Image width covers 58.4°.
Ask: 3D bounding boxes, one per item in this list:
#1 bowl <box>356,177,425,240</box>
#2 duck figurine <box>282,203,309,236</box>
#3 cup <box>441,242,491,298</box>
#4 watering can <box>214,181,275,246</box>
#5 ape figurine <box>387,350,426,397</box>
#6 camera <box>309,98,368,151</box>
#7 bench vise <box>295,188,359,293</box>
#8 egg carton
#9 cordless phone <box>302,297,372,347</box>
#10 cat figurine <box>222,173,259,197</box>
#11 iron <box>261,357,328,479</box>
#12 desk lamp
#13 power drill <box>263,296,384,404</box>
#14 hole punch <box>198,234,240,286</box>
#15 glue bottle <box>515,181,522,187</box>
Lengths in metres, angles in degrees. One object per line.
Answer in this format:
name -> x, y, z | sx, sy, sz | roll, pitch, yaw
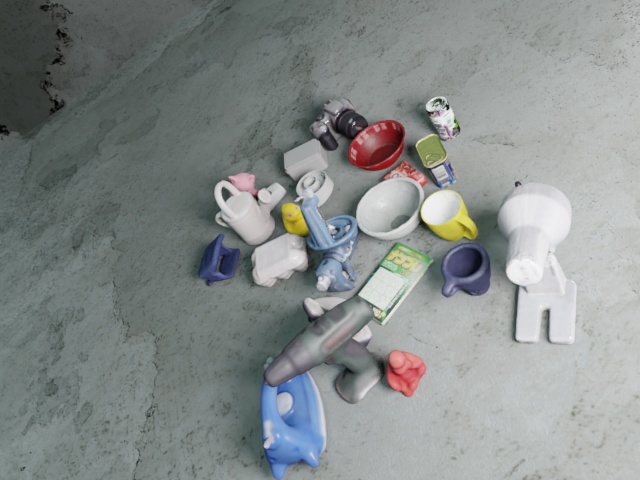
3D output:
bowl -> 0.170, -0.059, 1.301 | 0.167, 0.075, 0.167 | -19, 46, 22
duck figurine -> -0.067, -0.062, 1.466 | 0.077, 0.086, 0.104 | -51, 43, -11
cup -> 0.281, 0.076, 1.093 | 0.091, 0.095, 0.118 | 25, 72, 45
watering can -> -0.203, -0.083, 1.499 | 0.173, 0.195, 0.100 | -33, 43, 9
ape figurine -> 0.151, 0.234, 1.055 | 0.077, 0.092, 0.076 | -27, 44, 14
camera -> 0.056, -0.322, 1.585 | 0.143, 0.101, 0.136 | -45, 42, -5
bench vise -> 0.022, 0.000, 1.249 | 0.121, 0.220, 0.207 | -24, 45, 18
egg carton -> -0.099, 0.049, 1.407 | 0.150, 0.070, 0.107 | -26, 44, 15
cordless phone -> 0.013, 0.148, 1.157 | 0.094, 0.186, 0.147 | -41, 42, -1
cat figurine -> -0.227, -0.153, 1.633 | 0.127, 0.118, 0.067 | 8, 60, 39
iron -> -0.074, 0.314, 1.111 | 0.118, 0.142, 0.258 | -25, 44, 16
desk lamp -> 0.369, 0.040, 0.971 | 0.117, 0.214, 0.203 | -6, 52, 32
power drill -> 0.027, 0.220, 1.068 | 0.230, 0.209, 0.075 | -47, 43, -7
hole punch -> -0.280, 0.052, 1.518 | 0.100, 0.091, 0.108 | -14, 48, 26
glue bottle -> 0.388, -0.051, 1.065 | 0.037, 0.174, 0.078 | -14, 49, 27
